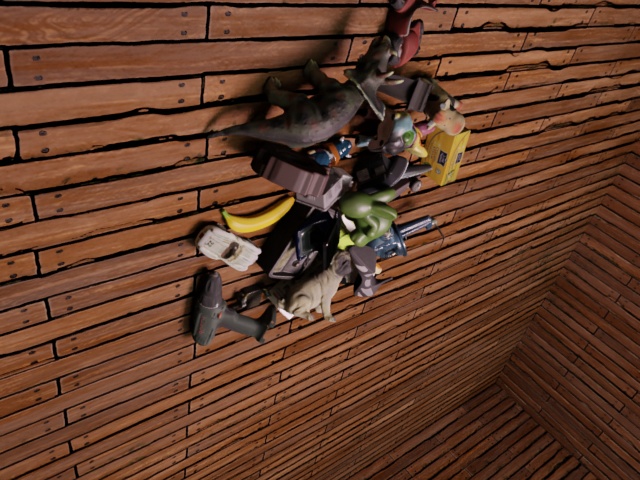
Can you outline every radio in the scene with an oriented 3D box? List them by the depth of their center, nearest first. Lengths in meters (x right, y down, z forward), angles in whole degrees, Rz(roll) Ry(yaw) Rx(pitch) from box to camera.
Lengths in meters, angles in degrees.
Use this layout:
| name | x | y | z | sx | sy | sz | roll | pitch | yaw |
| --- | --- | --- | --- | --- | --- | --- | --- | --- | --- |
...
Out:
| name | x | y | z | sx | sy | sz | roll | pitch | yaw |
| --- | --- | --- | --- | --- | --- | --- | --- | --- | --- |
| radio | -0.053 | -0.006 | 1.388 | 0.131 | 0.073 | 0.229 | 17 | 112 | -52 |

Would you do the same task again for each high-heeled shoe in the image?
| name | x | y | z | sx | sy | sz | roll | pitch | yaw |
| --- | --- | --- | --- | --- | --- | --- | --- | --- | --- |
| high-heeled shoe | 0.105 | 0.092 | 1.553 | 0.145 | 0.086 | 0.248 | -21 | 139 | 28 |

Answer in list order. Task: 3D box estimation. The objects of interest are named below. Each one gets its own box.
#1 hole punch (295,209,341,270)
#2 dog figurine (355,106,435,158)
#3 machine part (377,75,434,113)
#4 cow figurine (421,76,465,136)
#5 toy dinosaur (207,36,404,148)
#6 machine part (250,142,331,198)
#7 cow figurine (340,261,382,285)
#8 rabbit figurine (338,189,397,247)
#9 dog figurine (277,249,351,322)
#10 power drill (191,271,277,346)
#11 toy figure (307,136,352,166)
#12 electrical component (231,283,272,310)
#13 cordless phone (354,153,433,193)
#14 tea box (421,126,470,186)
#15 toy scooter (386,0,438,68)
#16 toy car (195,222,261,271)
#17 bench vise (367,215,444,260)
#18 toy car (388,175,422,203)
| name | x | y | z | sx | sy | sz | roll | pitch | yaw |
| --- | --- | --- | --- | --- | --- | --- | --- | --- | --- |
| hole punch | -0.003 | -0.004 | 1.324 | 0.142 | 0.092 | 0.116 | 86 | 25 | -43 |
| dog figurine | 0.210 | -0.258 | 1.326 | 0.219 | 0.192 | 0.108 | 4 | 103 | -33 |
| machine part | 0.189 | -0.350 | 1.253 | 0.139 | 0.039 | 0.084 | 21 | 114 | -6 |
| cow figurine | 0.284 | -0.328 | 1.310 | 0.127 | 0.195 | 0.085 | 1 | 136 | -41 |
| toy dinosaur | -0.011 | -0.257 | 1.084 | 0.405 | 0.192 | 0.131 | -37 | 142 | -14 |
| machine part | -0.061 | -0.154 | 1.148 | 0.179 | 0.180 | 0.056 | 3 | 119 | -47 |
| cow figurine | 0.121 | 0.105 | 1.680 | 0.167 | 0.068 | 0.098 | 9 | 123 | -46 |
| rabbit figurine | 0.117 | -0.066 | 1.345 | 0.159 | 0.121 | 0.170 | -13 | 157 | 25 |
| dog figurine | -0.014 | 0.106 | 1.418 | 0.172 | 0.121 | 0.190 | 8 | 98 | -36 |
| power drill | -0.217 | 0.185 | 1.358 | 0.207 | 0.086 | 0.232 | 12 | 124 | -26 |
| toy figure | 0.010 | -0.198 | 1.280 | 0.154 | 0.058 | 0.064 | -35 | 150 | -23 |
| electrical component | -0.183 | 0.154 | 1.439 | 0.102 | 0.045 | 0.078 | -11 | 130 | -39 |
| cordless phone | 0.196 | -0.176 | 1.423 | 0.184 | 0.088 | 0.147 | -11 | 176 | -39 |
| tea box | 0.354 | -0.254 | 1.540 | 0.068 | 0.098 | 0.169 | -22 | 136 | -31 |
| toy scooter | 0.201 | -0.477 | 1.186 | 0.135 | 0.075 | 0.183 | -22 | 134 | -32 |
| toy car | -0.213 | 0.020 | 1.267 | 0.073 | 0.056 | 0.201 | -50 | 144 | 5 |
| bench vise | 0.242 | -0.022 | 1.616 | 0.241 | 0.129 | 0.223 | -22 | 150 | -2 |
| toy car | 0.195 | -0.136 | 1.502 | 0.202 | 0.089 | 0.053 | -33 | 143 | -20 |
